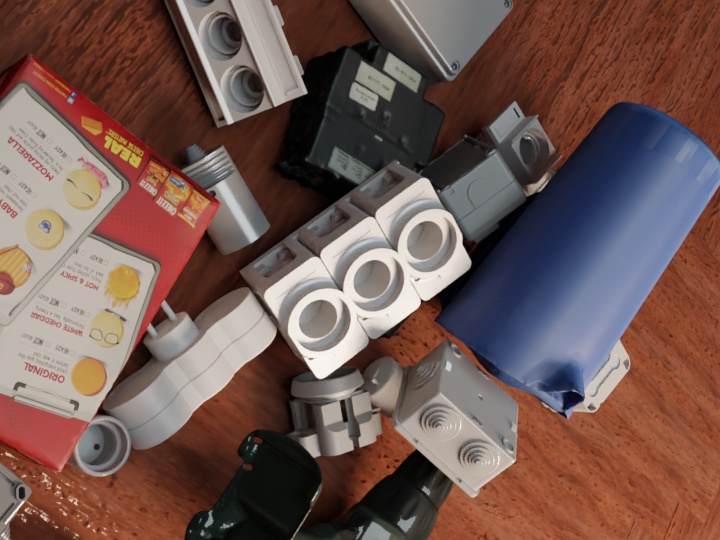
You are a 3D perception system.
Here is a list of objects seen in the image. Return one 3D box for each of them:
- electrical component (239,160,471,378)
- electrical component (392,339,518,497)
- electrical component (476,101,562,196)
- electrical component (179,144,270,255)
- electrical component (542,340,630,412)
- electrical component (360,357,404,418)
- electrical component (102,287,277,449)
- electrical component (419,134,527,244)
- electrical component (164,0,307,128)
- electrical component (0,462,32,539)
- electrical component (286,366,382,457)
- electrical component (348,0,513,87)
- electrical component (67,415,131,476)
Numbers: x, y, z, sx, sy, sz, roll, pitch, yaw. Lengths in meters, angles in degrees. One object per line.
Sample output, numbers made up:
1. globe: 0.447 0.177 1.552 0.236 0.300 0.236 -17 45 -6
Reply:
1. electrical component: 0.000 0.000 0.818 0.150 0.062 0.089 -36 120 -10
2. electrical component: 0.077 0.111 0.831 0.100 0.048 0.099 43 24 -11
3. electrical component: 0.137 -0.104 0.962 0.042 0.064 0.081 -45 111 -28
4. electrical component: -0.105 -0.057 0.798 0.043 0.043 0.081 -40 109 -31
5. electrical component: 0.187 0.068 0.990 0.078 0.057 0.113 -43 111 -30
6. electrical component: 0.033 0.105 0.888 0.078 0.040 0.040 43 64 -26
7. electrical component: -0.129 0.055 0.767 0.138 0.052 0.073 -43 111 -30
8. electrical component: 0.092 -0.069 0.914 0.062 0.096 0.061 -36 110 -1
9. electrical component: -0.091 -0.178 0.800 0.121 0.079 0.063 68 27 -11
10. electrical component: -0.256 0.138 0.665 0.096 0.061 0.061 49 62 -23
11. electrical component: -0.022 0.108 0.838 0.078 0.058 0.057 -13 97 -36
12. electrical component: 0.062 -0.231 0.921 0.108 0.056 0.108 50 61 -22
13. electrical component: -0.183 0.117 0.728 0.040 0.046 0.040 3 85 -35
